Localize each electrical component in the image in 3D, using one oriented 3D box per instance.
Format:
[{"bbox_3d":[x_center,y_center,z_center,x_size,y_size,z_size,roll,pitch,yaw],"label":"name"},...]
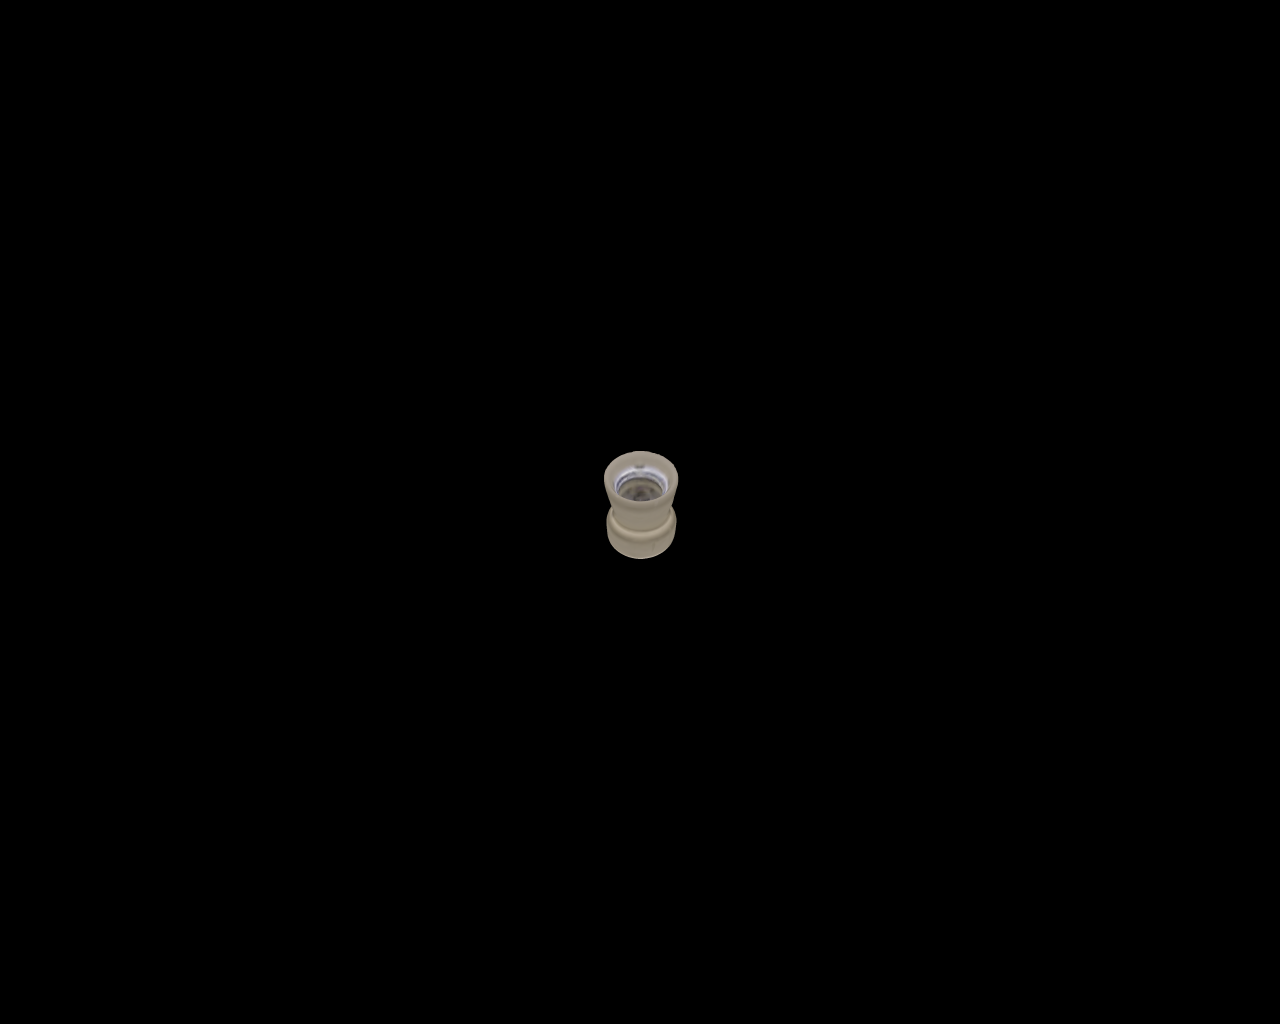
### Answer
[{"bbox_3d":[0.001,-0.003,0.650,0.045,0.045,0.055,0,-43,0],"label":"electrical component"}]
